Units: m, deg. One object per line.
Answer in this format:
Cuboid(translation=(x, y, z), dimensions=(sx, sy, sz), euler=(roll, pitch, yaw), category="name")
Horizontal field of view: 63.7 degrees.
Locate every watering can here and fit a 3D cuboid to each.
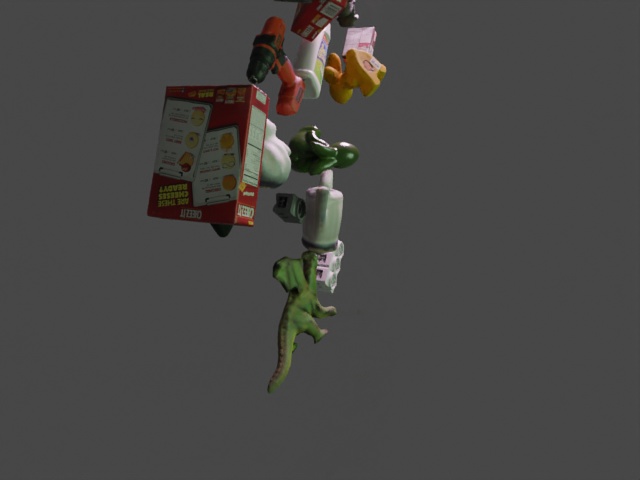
Cuboid(translation=(0.004, -0.068, 1.344), dimensions=(0.351, 0.104, 0.222), euler=(-71, 167, -77), category="watering can")

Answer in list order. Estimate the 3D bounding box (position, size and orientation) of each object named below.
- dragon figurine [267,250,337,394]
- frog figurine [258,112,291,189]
Cuboid(translation=(-0.074, 0.161, 1.305), dimensions=(0.240, 0.121, 0.418), euler=(68, 27, -18), category="dragon figurine")
Cuboid(translation=(-0.113, -0.188, 1.049), dimensions=(0.137, 0.123, 0.158), euler=(2, 105, -51), category="frog figurine")
